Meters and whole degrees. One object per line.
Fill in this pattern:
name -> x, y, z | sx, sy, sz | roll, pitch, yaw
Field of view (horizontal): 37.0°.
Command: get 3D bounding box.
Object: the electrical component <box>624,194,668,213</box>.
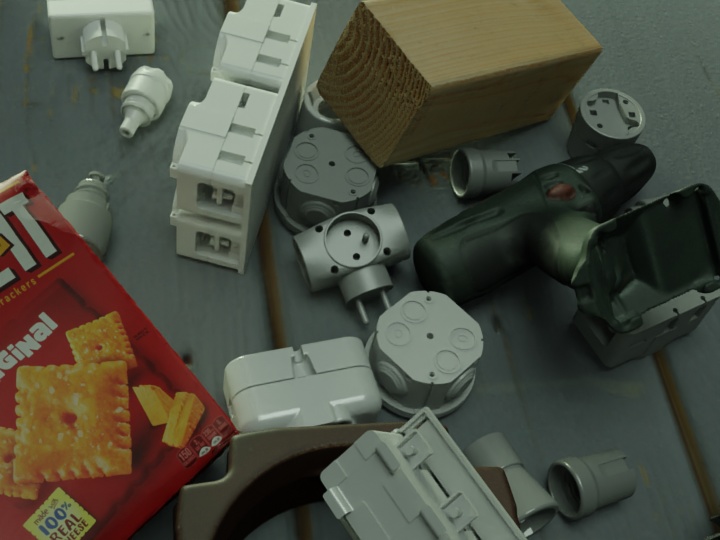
electrical component -> 0.227, -0.039, 0.856 | 0.061, 0.035, 0.035 | -12, 58, -14

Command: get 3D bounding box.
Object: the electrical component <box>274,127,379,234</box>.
electrical component -> -0.024, -0.065, 0.820 | 0.080, 0.051, 0.080 | 5, 55, -7

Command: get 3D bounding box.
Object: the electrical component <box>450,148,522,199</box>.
electrical component -> 0.101, -0.078, 0.858 | 0.046, 0.040, 0.040 | -3, 56, -18

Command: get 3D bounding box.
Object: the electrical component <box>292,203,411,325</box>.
electrical component -> 0.000, 0.000, 0.780 | 0.077, 0.044, 0.079 | -19, 78, -9

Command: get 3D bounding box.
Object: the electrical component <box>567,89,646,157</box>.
electrical component -> 0.203, -0.115, 0.896 | 0.055, 0.047, 0.055 | 5, 55, -7

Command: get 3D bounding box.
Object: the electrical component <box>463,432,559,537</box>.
electrical component -> 0.095, 0.140, 0.705 | 0.044, 0.044, 0.065 | -19, 56, -21

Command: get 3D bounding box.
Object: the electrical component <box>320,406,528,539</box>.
electrical component -> 0.036, 0.143, 0.563 | 0.079, 0.063, 0.121 | -44, 64, 13

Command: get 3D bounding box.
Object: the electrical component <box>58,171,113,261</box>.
electrical component -> -0.198, -0.038, 0.777 | 0.040, 0.040, 0.078 | 8, 54, -4

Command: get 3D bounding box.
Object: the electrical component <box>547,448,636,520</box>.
electrical component -> 0.155, 0.141, 0.716 | 0.046, 0.040, 0.040 | -11, 58, -24

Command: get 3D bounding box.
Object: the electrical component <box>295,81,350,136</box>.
electrical component -> -0.023, -0.120, 0.860 | 0.055, 0.047, 0.055 | 5, 55, -7

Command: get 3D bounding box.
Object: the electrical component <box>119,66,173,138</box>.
electrical component -> -0.173, -0.130, 0.849 | 0.035, 0.035, 0.061 | 17, 56, 2

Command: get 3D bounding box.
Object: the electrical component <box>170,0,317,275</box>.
electrical component -> -0.088, -0.107, 0.804 | 0.060, 0.105, 0.186 | 15, 54, 0

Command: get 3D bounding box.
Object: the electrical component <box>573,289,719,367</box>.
electrical component -> 0.209, 0.029, 0.792 | 0.089, 0.055, 0.050 | -21, 61, -22

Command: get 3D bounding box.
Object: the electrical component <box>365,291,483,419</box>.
electrical component -> 0.044, 0.058, 0.746 | 0.080, 0.051, 0.080 | 5, 55, -7

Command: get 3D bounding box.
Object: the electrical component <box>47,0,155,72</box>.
electrical component -> -0.209, -0.190, 0.877 | 0.083, 0.047, 0.075 | -6, 57, -14

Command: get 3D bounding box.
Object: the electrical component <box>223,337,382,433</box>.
electrical component -> -0.037, 0.088, 0.709 | 0.095, 0.053, 0.059 | -9, 58, -16
